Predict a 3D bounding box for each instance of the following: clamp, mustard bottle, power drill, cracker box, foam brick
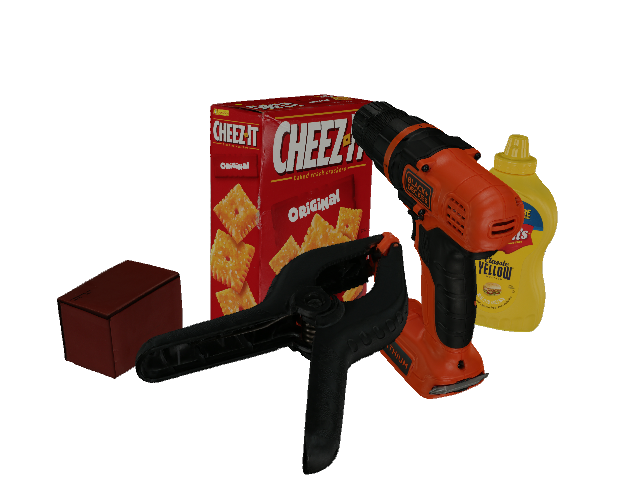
[{"bbox_3d":[0.001,0.053,0.572,0.120,0.039,0.171,36,51,28],"label":"clamp"},{"bbox_3d":[0.182,-0.010,1.052,0.096,0.192,0.058,12,20,21],"label":"mustard bottle"},{"bbox_3d":[0.073,0.006,0.783,0.057,0.188,0.185,-14,34,-21],"label":"power drill"},{"bbox_3d":[-0.023,-0.021,0.980,0.072,0.214,0.163,13,17,37],"label":"cracker box"},{"bbox_3d":[-0.145,0.055,0.781,0.053,0.051,0.078,14,29,31],"label":"foam brick"}]
